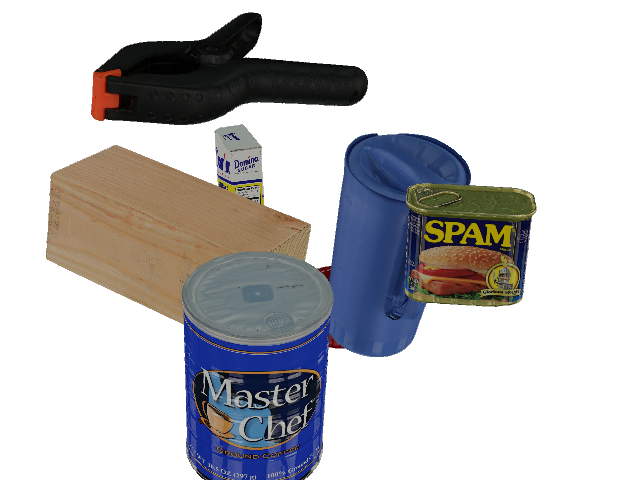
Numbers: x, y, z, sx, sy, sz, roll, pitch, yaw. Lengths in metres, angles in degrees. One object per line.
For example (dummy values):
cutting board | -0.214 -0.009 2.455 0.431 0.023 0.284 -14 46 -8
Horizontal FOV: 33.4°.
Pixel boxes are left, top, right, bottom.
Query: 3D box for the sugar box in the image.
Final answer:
sugar box | -0.099 -0.045 1.321 0.048 0.176 0.093 -11 25 -14

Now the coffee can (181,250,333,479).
coffee can | -0.046 0.093 0.756 0.103 0.140 0.103 2 32 -2

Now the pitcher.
pitcher | 0.076 0.017 1.167 0.145 0.243 0.149 26 41 20

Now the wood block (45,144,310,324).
wood block | -0.124 0.002 0.912 0.206 0.090 0.090 23 30 21

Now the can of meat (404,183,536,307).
can of meat | 0.118 0.004 0.861 0.102 0.084 0.057 4 25 5

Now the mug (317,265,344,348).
mug | 0.036 0.092 1.398 0.117 0.081 0.093 19 28 30

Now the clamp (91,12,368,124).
clamp | -0.069 -0.107 0.660 0.171 0.039 0.120 -10 30 -33
